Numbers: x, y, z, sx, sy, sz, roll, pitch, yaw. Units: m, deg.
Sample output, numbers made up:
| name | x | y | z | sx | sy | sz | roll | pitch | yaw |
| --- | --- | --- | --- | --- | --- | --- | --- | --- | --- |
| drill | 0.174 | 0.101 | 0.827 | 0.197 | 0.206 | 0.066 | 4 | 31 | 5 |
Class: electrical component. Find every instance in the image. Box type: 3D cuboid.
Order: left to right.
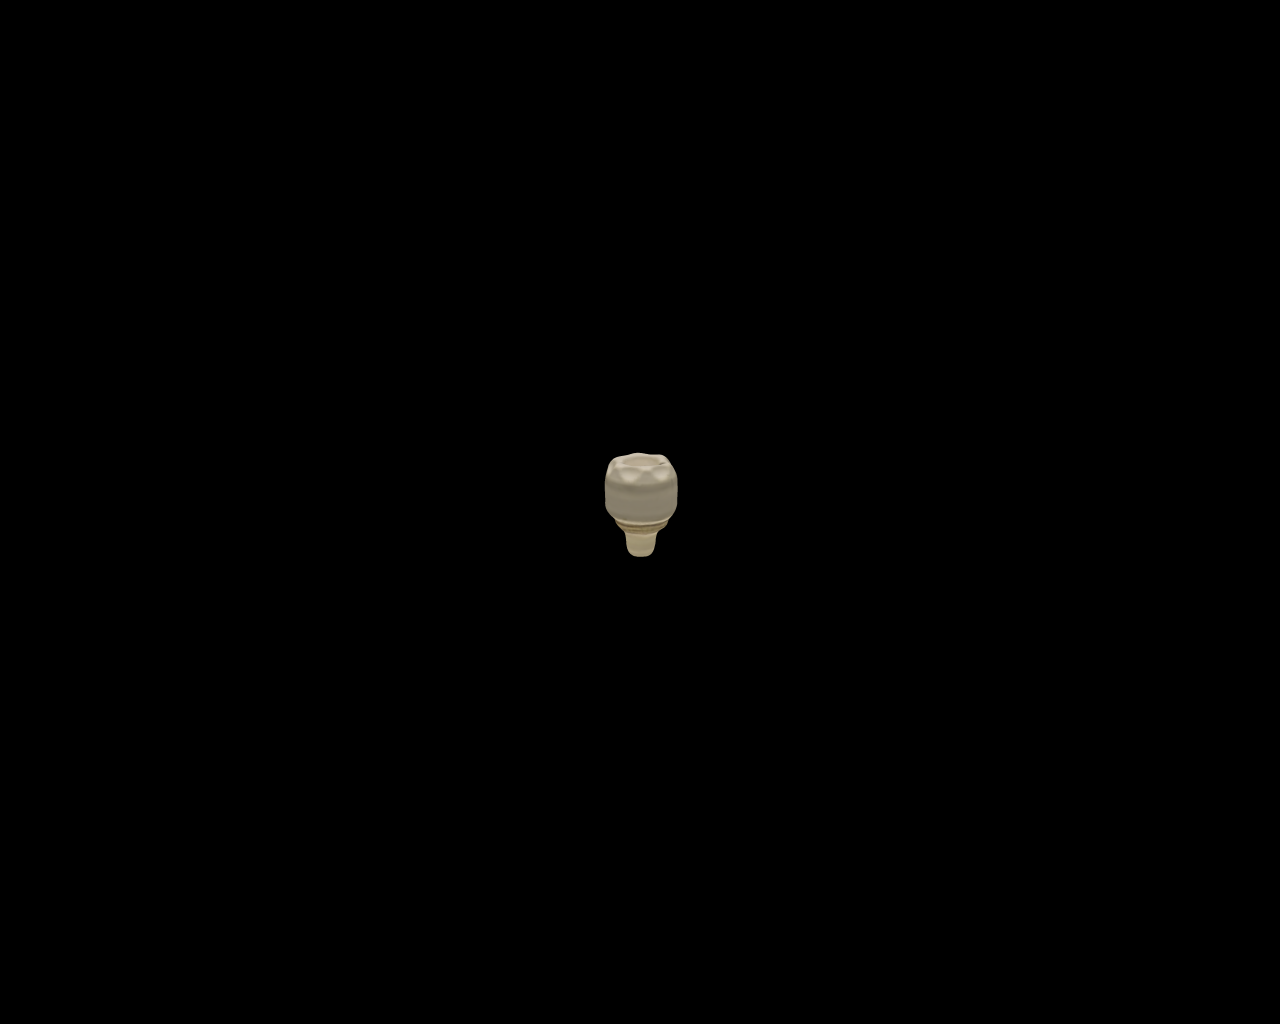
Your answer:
| name | x | y | z | sx | sy | sz | roll | pitch | yaw |
| --- | --- | --- | --- | --- | --- | --- | --- | --- | --- |
| electrical component | 0.001 | -0.003 | 0.650 | 0.043 | 0.062 | 0.043 | 0 | 18 | 0 |
